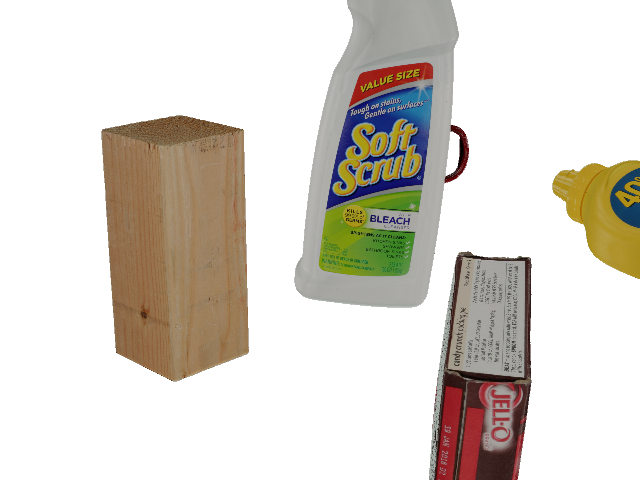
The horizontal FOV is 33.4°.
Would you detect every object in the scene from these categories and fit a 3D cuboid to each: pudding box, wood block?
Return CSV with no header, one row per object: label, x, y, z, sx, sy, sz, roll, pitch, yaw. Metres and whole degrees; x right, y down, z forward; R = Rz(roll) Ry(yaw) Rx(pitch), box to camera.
pudding box,0.071,0.068,0.470,0.039,0.090,0.113,6,26,6
wood block,-0.125,0.003,0.932,0.091,0.206,0.090,18,25,41

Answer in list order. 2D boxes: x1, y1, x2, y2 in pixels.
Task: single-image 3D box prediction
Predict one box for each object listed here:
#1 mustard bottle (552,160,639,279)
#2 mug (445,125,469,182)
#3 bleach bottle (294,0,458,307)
mustard bottle,0.224,-0.006,0.659,0.096,0.058,0.192,-29,38,-30
mug,0.079,-0.081,0.995,0.117,0.081,0.093,2,14,1
bleach bottle,0.039,-0.080,0.741,0.102,0.251,0.068,5,22,5
